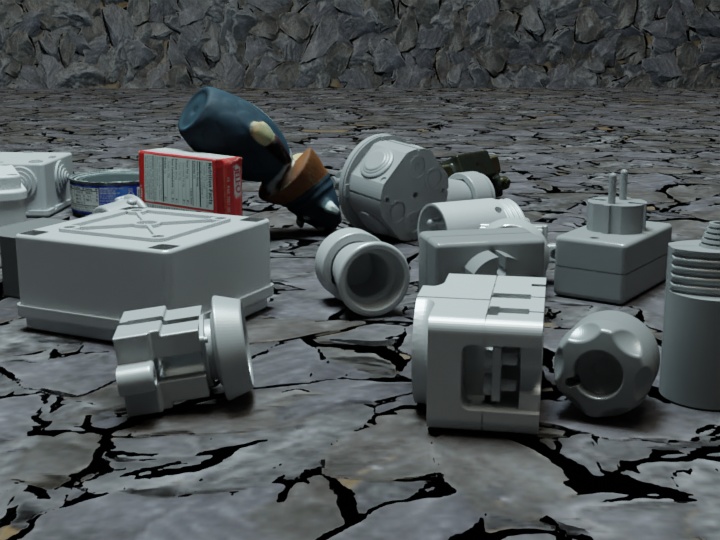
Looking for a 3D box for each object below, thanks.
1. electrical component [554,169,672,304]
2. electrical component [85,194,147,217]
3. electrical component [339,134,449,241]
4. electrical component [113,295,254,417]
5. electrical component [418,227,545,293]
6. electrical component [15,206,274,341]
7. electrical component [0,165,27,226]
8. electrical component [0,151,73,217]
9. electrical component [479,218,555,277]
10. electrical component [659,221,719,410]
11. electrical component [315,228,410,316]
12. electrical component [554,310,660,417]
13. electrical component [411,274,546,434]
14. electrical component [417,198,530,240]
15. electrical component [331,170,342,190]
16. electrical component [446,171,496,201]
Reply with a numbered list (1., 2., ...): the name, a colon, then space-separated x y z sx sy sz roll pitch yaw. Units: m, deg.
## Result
1. electrical component: 0.164 -0.026 0.690 0.047 0.075 0.083 9 16 34
2. electrical component: -0.179 -0.025 0.760 0.062 0.048 0.048 -21 23 -40
3. electrical component: 0.027 -0.065 0.851 0.080 0.080 0.051 -11 23 -40
4. electrical component: -0.079 0.038 0.489 0.055 0.048 0.066 -9 14 -4
5. electrical component: 0.075 0.006 0.615 0.066 0.047 0.076 -3 13 -12
6. electrical component: -0.122 0.000 0.623 0.109 0.056 0.109 6 14 25
7. electrical component: -0.314 -0.045 0.816 0.113 0.057 0.078 -6 14 -22
8. electrical component: -0.315 -0.080 0.985 0.100 0.048 0.099 1 13 3
9. electrical component: 0.098 -0.010 0.693 0.066 0.048 0.055 2 6 10
10. electrical component: 0.161 0.018 0.490 0.043 0.081 0.043 0 13 0
11. electrical component: 0.000 0.000 0.649 0.045 0.045 0.055 -4 14 -18
12. electrical component: 0.114 0.039 0.486 0.043 0.043 0.062 6 13 23
13. electrical component: 0.054 0.035 0.486 0.056 0.050 0.089 3 13 10
14. electrical component: 0.087 -0.030 0.777 0.081 0.043 0.043 -7 15 -26
15. electrical component: 0.004 -0.087 1.029 0.078 0.040 0.040 -11 17 -38
16. electrical component: 0.079 -0.059 0.898 0.055 0.045 0.045 -9 16 -35
